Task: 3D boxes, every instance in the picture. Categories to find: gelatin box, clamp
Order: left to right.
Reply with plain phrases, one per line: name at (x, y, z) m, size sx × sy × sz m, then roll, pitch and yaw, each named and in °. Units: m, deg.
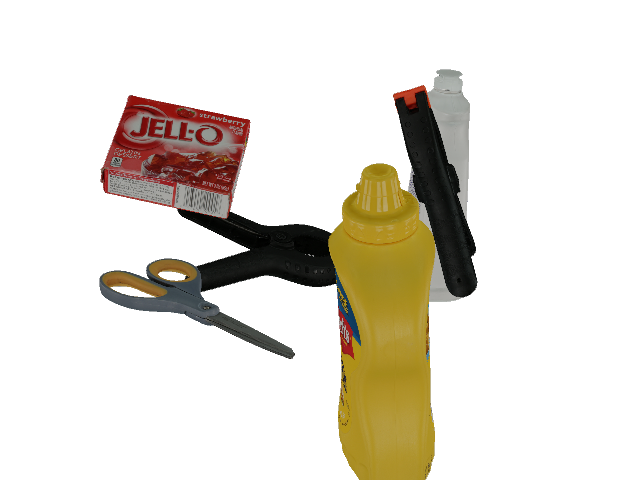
gelatin box at (-0.099, -0.059, 0.735) m, size 0.089 × 0.073 × 0.030 m, roll 12°, pitch -40°, yaw -2°
clamp at (-0.048, 0.016, 1.091) m, size 0.210 × 0.036 × 0.164 m, roll 11°, pitch 29°, yaw -9°
clamp at (0.097, -0.038, 0.874) m, size 0.039 × 0.171 × 0.120 m, roll -20°, pitch 20°, yaw 7°

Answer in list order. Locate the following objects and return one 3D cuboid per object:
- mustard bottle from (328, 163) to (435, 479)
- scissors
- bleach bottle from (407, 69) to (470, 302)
mustard bottle at (0.036, 0.044, 0.605) m, size 0.058 × 0.192 × 0.096 m, roll -4°, pitch 33°, yaw -1°
scissors at (-0.092, 0.052, 0.901) m, size 0.202 × 0.016 × 0.096 m, roll 14°, pitch 26°, yaw 22°
bleach bottle at (0.133, -0.064, 1.198) m, size 0.068 × 0.251 × 0.102 m, roll -1°, pitch 24°, yaw -12°
